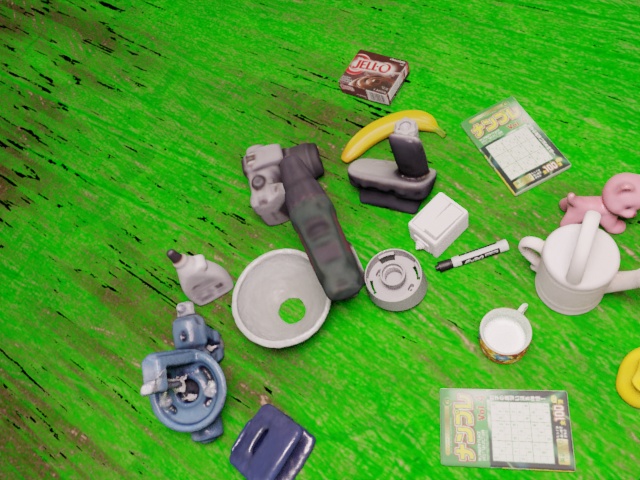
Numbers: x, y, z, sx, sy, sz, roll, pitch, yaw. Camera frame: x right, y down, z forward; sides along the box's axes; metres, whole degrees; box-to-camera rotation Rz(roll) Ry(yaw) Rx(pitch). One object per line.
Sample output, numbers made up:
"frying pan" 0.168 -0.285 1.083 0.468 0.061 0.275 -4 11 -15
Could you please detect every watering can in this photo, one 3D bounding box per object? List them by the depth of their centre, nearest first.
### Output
"watering can" 0.369 0.028 0.797 0.172 0.194 0.101 -1 65 14

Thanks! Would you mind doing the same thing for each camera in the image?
"camera" -0.063 -0.120 1.034 0.136 0.101 0.143 -17 62 6

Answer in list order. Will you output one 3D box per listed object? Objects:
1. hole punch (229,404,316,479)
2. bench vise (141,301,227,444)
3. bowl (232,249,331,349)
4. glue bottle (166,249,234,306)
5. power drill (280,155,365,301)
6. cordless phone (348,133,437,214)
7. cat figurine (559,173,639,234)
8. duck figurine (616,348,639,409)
"hole punch" -0.077 0.304 0.837 0.100 0.091 0.109 27 74 24
"bench vise" -0.218 0.189 0.856 0.121 0.220 0.207 -30 61 -1
"bowl" -0.055 0.103 0.938 0.167 0.075 0.167 -6 64 12
"glue bottle" -0.207 0.054 0.945 0.078 0.173 0.037 -28 61 0
"power drill" 0.008 0.003 0.894 0.075 0.209 0.229 -25 61 2
"cordless phone" 0.113 -0.130 0.945 0.147 0.185 0.094 9 68 19
"cat figurine" 0.435 -0.062 0.867 0.127 0.118 0.067 -3 64 13
"duck figurine" 0.452 0.174 0.767 0.104 0.086 0.077 -39 62 -6
